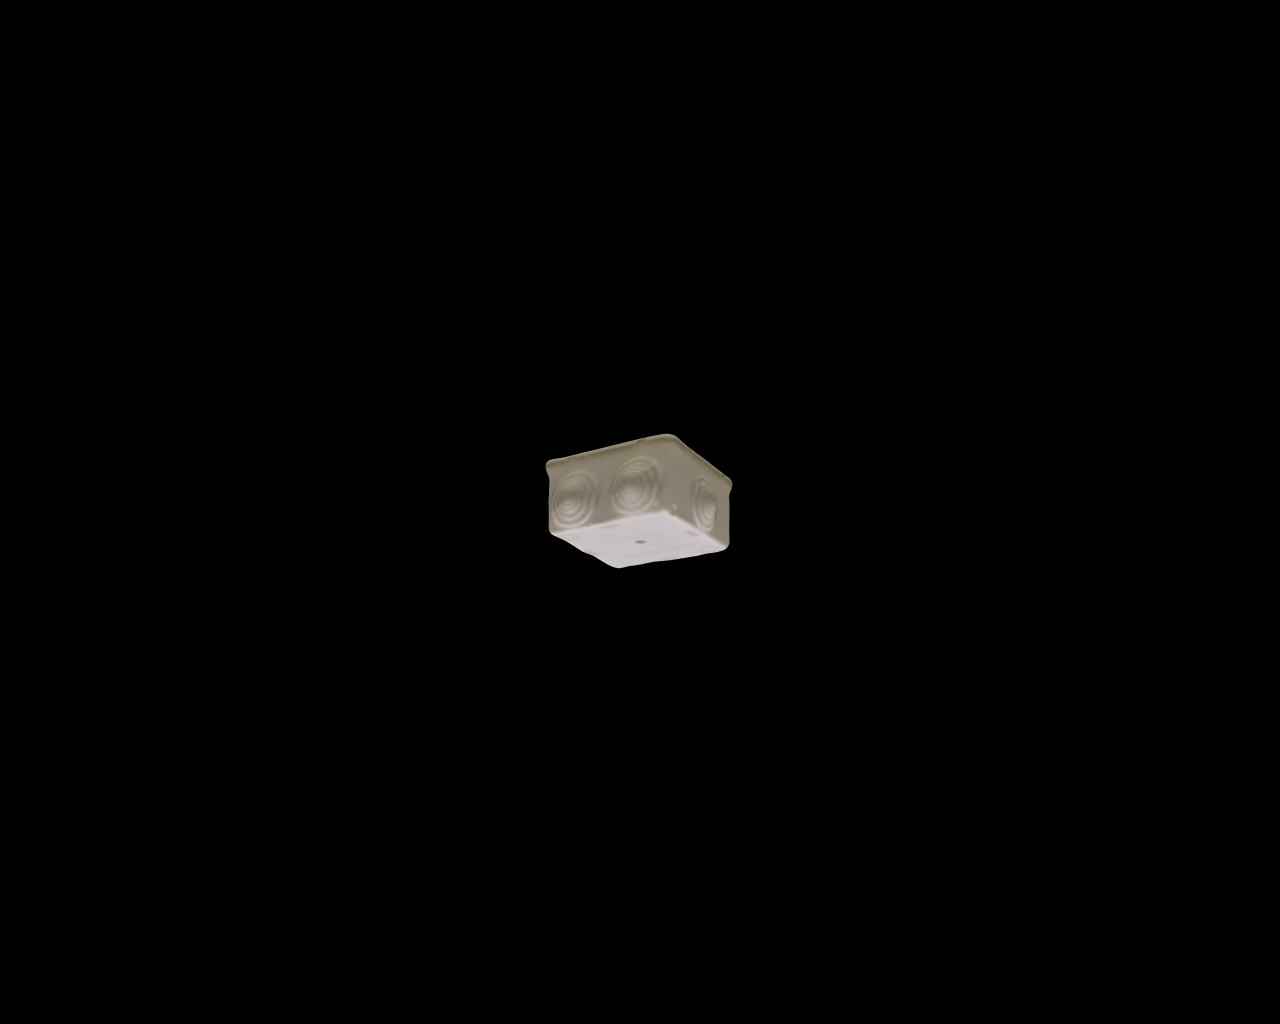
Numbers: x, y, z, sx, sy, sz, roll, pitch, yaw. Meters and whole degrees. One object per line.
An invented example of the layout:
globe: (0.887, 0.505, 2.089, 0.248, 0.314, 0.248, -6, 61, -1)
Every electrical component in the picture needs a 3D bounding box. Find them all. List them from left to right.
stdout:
electrical component: (0.001, -0.003, 0.650, 0.099, 0.048, 0.099, -11, -23, 27)
